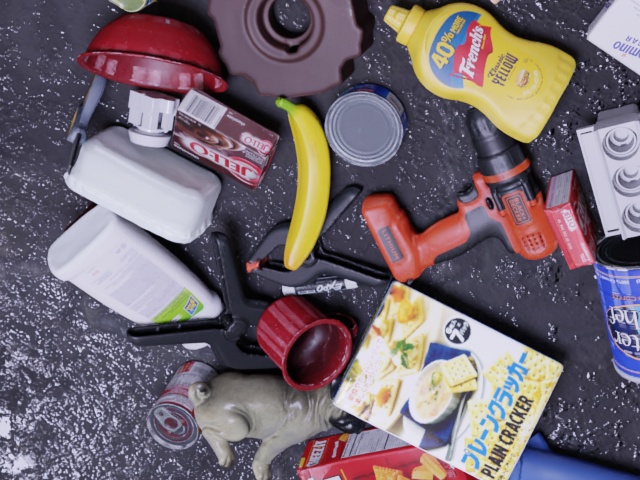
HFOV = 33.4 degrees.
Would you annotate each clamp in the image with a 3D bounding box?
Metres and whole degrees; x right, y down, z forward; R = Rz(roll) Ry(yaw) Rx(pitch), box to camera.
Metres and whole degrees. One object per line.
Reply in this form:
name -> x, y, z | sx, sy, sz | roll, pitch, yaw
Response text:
clamp -> -0.008, 0.002, 1.233 | 0.172, 0.039, 0.120 | -5, 98, 20
clamp -> -0.115, 0.103, 1.265 | 0.164, 0.036, 0.209 | -43, 127, 2

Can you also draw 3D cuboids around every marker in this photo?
marker -> 0.014, 0.051, 1.262 | 0.121, 0.020, 0.020 | -8, 114, 20

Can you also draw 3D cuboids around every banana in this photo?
banana -> -0.018, -0.066, 1.175 | 0.037, 0.069, 0.198 | 24, 123, 53

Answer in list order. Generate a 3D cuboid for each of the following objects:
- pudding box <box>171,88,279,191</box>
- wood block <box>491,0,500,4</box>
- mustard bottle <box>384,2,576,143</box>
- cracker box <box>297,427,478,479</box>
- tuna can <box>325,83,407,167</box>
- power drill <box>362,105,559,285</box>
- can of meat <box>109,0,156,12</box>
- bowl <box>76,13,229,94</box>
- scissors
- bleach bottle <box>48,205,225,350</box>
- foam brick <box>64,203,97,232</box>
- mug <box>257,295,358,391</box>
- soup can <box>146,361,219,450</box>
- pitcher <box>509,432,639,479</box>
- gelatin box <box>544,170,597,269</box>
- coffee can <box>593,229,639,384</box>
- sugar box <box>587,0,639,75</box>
pudding box -> -0.106, -0.110, 1.180 | 0.113, 0.039, 0.090 | 31, 155, 1
wood block -> 0.211, -0.326, 0.969 | 0.090, 0.090, 0.206 | 43, 120, -12
mustard bottle -> 0.151, -0.182, 1.070 | 0.191, 0.058, 0.096 | 29, 89, 2
cracker box -> 0.100, 0.317, 1.342 | 0.214, 0.072, 0.164 | -16, 111, 24
tuna can -> 0.050, -0.125, 1.152 | 0.086, 0.033, 0.086 | 7, 118, 13
power drill -> 0.144, -0.042, 1.154 | 0.188, 0.057, 0.184 | -20, 105, 25
can of meat -> -0.176, -0.292, 1.105 | 0.057, 0.083, 0.102 | 32, 120, -1
bowl -> -0.173, -0.200, 1.133 | 0.162, 0.162, 0.055 | 8, 86, 12
scissors -> -0.255, -0.132, 1.160 | 0.016, 0.202, 0.096 | 24, 98, -18
bleach bottle -> -0.197, 0.064, 1.260 | 0.102, 0.068, 0.250 | -40, 129, 5
foam brick -> -0.271, 0.000, 1.286 | 0.053, 0.078, 0.051 | 20, 119, 5
mug -> -0.012, 0.113, 1.253 | 0.117, 0.082, 0.093 | -20, 123, -23
soup can -> -0.168, 0.207, 1.347 | 0.068, 0.102, 0.068 | 7, 118, 13
pitcher -> 0.335, 0.339, 1.249 | 0.243, 0.145, 0.149 | 12, 118, 7
gelatin box -> 0.263, -0.022, 1.111 | 0.030, 0.089, 0.073 | -19, 110, 24
coffee can -> 0.349, 0.066, 1.123 | 0.103, 0.102, 0.140 | -9, 113, 20
sugar box -> 0.341, -0.239, 1.003 | 0.093, 0.048, 0.176 | 34, 124, -3
